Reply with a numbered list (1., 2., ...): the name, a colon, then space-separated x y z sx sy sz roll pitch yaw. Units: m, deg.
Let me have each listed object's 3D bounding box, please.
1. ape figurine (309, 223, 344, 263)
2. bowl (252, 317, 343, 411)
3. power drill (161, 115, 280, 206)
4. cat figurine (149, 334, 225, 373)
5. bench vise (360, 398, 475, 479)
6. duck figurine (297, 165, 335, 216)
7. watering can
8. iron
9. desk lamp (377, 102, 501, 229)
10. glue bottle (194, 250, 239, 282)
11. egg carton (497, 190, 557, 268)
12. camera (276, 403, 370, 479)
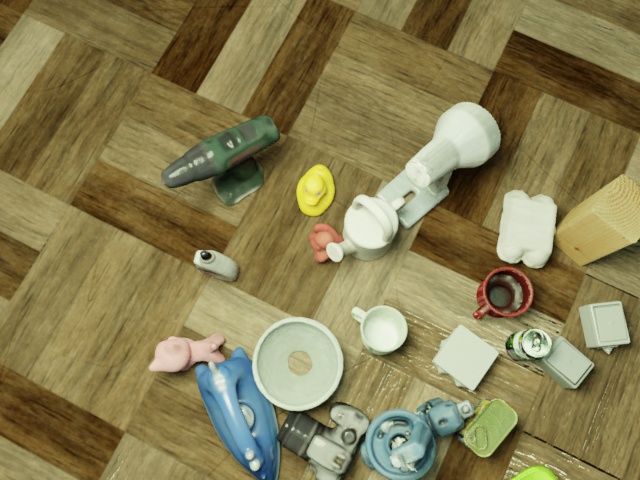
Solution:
1. ape figurine: 0.010 0.004 1.112 0.076 0.092 0.078 17 78 5
2. bowl: -0.040 0.231 1.068 0.167 0.075 0.167 0 77 1
3. power drill: -0.176 -0.140 1.087 0.230 0.208 0.075 -35 79 -7
4. cat figurine: -0.245 0.207 1.053 0.128 0.118 0.067 -9 77 -1
5. bench vise: 0.163 0.323 0.970 0.207 0.220 0.121 -44 80 -9
6. duck figurine: -0.009 -0.107 1.141 0.077 0.086 0.104 14 77 4
7. watering can: 0.090 -0.022 1.065 0.101 0.194 0.173 28 79 7
8. iron: -0.137 0.324 1.013 0.118 0.141 0.258 -25 78 -5
9. desk lamp: 0.221 -0.139 1.081 0.203 0.213 0.118 -42 80 -8
10. glue bottle: -0.200 0.042 1.063 0.078 0.173 0.037 11 77 3
11. egg carton: 0.406 -0.022 1.126 0.107 0.069 0.150 11 77 3
12. camera: 0.001 0.350 1.026 0.136 0.101 0.143 28 79 7
